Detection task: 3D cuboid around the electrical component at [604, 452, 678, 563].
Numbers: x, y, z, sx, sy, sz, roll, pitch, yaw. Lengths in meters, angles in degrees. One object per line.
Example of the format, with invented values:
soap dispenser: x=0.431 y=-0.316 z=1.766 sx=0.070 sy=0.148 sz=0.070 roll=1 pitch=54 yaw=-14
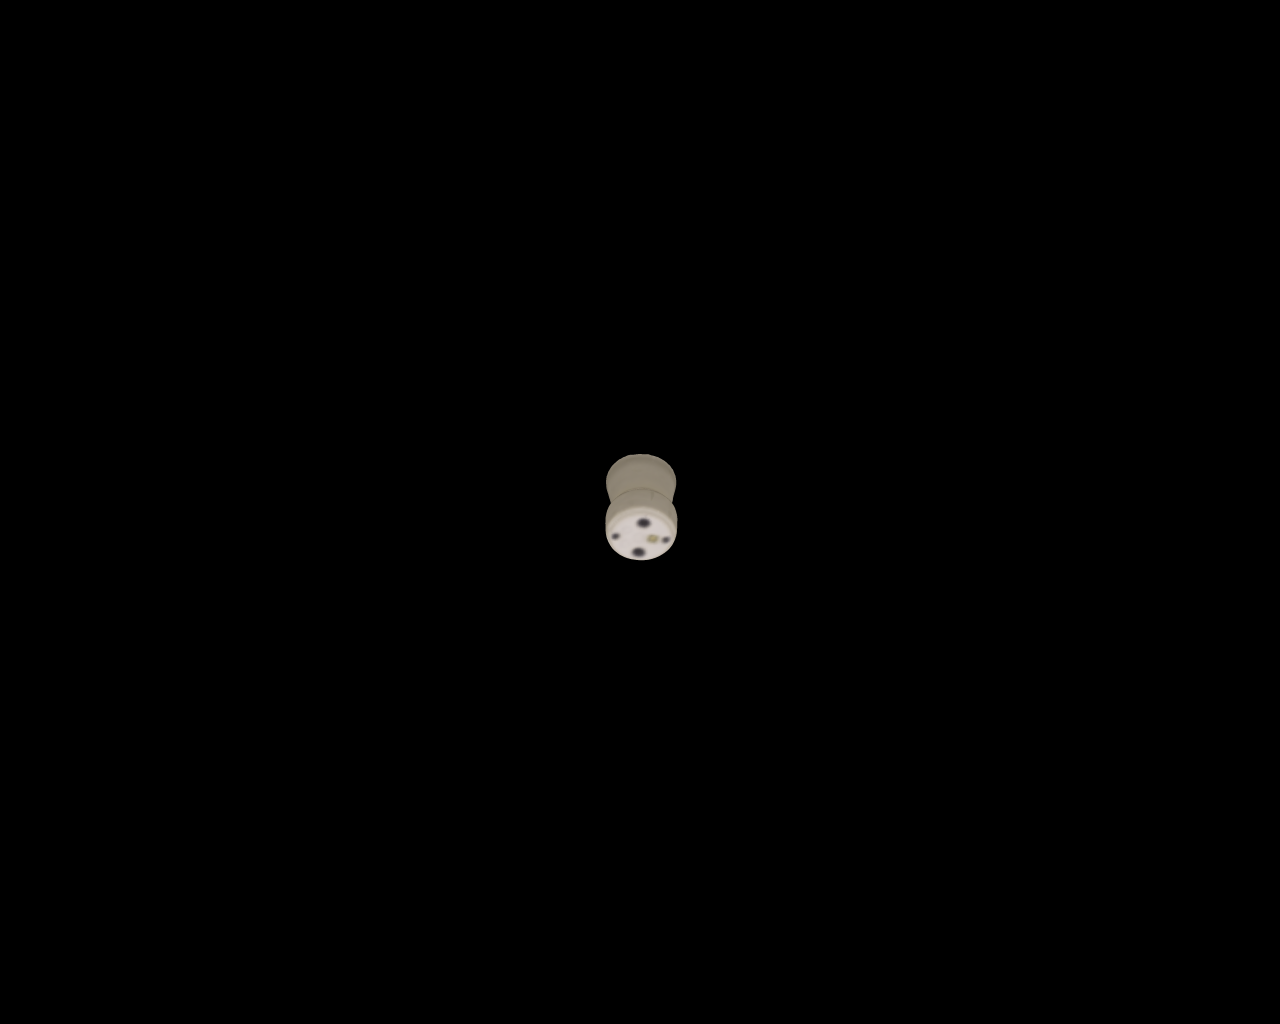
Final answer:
electrical component: x=0.001 y=-0.003 z=0.650 sx=0.045 sy=0.044 sz=0.055 roll=0 pitch=40 yaw=0
